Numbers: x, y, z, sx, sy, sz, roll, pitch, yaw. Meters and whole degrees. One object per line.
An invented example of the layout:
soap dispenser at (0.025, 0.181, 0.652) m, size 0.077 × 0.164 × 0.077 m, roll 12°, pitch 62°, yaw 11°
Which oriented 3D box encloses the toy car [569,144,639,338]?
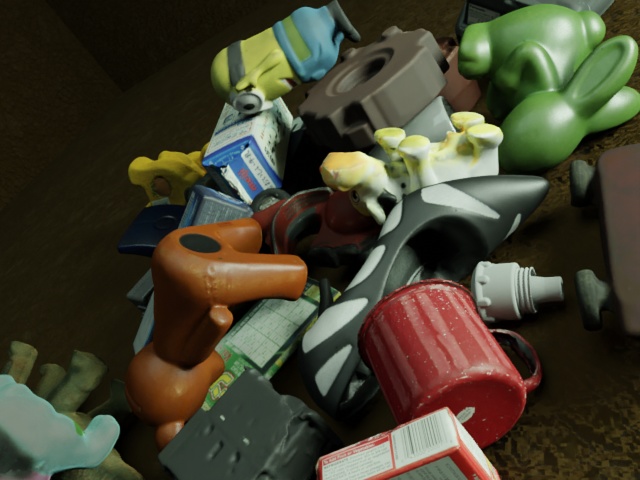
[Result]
toy car at (0.222, -0.004, 0.369) m, size 0.089 × 0.053 × 0.202 m, roll -7°, pitch 36°, yaw 26°

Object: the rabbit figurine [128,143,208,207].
rabbit figurine at (-0.242, -0.126, 0.989) m, size 0.162 × 0.121 × 0.173 m, roll -22°, pitch 14°, yaw 20°

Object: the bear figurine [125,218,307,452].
bear figurine at (-0.108, 0.088, 0.501) m, size 0.132 × 0.195 × 0.120 m, roll -5°, pitch 27°, yaw -38°

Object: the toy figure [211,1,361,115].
toy figure at (-0.045, -0.218, 0.643) m, size 0.180 × 0.082 × 0.089 m, roll -31°, pitch 59°, yaw 13°

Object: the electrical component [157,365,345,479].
electrical component at (-0.063, 0.175, 0.415) m, size 0.134 × 0.058 × 0.115 m, roll -48°, pitch 29°, yaw -20°

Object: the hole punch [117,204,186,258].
hole punch at (-0.230, -0.001, 0.819) m, size 0.116 × 0.092 × 0.142 m, roll -18°, pitch 30°, yaw 24°

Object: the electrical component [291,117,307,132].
electrical component at (-0.032, -0.162, 0.874) m, size 0.075 × 0.047 × 0.119 m, roll -18°, pitch 34°, yaw 30°

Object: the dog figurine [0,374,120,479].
dog figurine at (-0.263, 0.153, 0.371) m, size 0.109 × 0.219 × 0.191 m, roll -12°, pitch 52°, yaw 23°

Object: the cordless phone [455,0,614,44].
cordless phone at (0.275, -0.294, 0.673) m, size 0.147 × 0.088 × 0.184 m, roll 34°, pitch 61°, yaw 28°

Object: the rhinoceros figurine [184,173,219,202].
rhinoceros figurine at (-0.140, -0.113, 0.900) m, size 0.112 × 0.073 × 0.190 m, roll 0°, pitch 42°, yaw 52°

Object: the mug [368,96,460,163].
mug at (0.112, -0.086, 0.594) m, size 0.107 × 0.080 × 0.109 m, roll -27°, pitch 66°, yaw 27°

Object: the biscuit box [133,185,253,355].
biscuit box at (-0.140, 0.044, 0.591) m, size 0.059 × 0.063 × 0.202 m, roll 33°, pitch 101°, yaw 60°

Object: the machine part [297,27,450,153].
machine part at (0.056, -0.173, 0.614) m, size 0.179 × 0.056 × 0.179 m, roll -27°, pitch 32°, yaw 18°

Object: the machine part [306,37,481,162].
machine part at (0.094, -0.181, 0.729) m, size 0.201 × 0.087 × 0.201 m, roll -50°, pitch 32°, yaw -20°

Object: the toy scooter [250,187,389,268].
toy scooter at (-0.001, -0.002, 0.564) m, size 0.184 × 0.075 × 0.135 m, roll -4°, pitch 47°, yaw 18°

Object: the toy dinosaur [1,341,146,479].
toy dinosaur at (-0.269, 0.217, 0.537) m, size 0.472 × 0.105 × 0.198 m, roll -2°, pitch 51°, yaw 38°

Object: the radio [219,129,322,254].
radio at (-0.080, -0.053, 0.746) m, size 0.131 × 0.073 × 0.230 m, roll -16°, pitch 37°, yaw 31°

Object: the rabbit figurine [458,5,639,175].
rabbit figurine at (0.225, -0.136, 0.530) m, size 0.159 × 0.121 × 0.170 m, roll -7°, pitch 58°, yaw 31°

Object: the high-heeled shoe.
high-heeled shoe at (0.088, 0.040, 0.431) m, size 0.249 × 0.086 × 0.145 m, roll -30°, pitch 37°, yaw 14°

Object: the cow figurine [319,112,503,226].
cow figurine at (0.085, -0.055, 0.502) m, size 0.167 × 0.098 × 0.068 m, roll -14°, pitch 31°, yaw -8°
